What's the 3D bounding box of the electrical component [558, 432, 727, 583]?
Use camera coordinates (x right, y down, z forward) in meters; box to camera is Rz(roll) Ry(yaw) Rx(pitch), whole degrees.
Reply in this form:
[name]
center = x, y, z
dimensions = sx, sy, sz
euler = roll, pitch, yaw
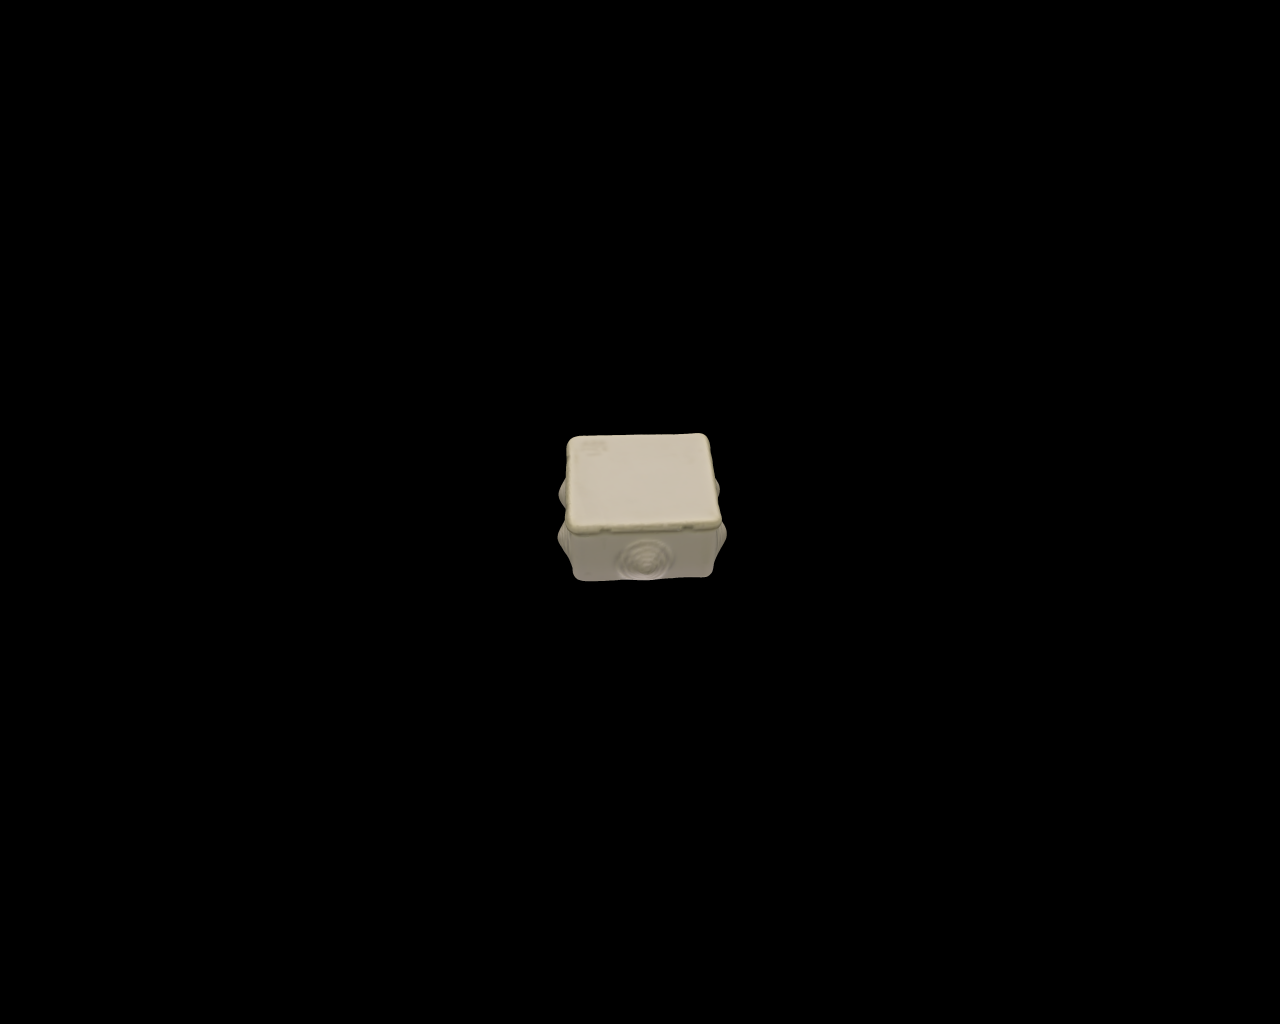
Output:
[electrical component]
center = 0.001, -0.003, 0.650
dimensions = 0.100, 0.048, 0.100
euler = -2, 40, -2
